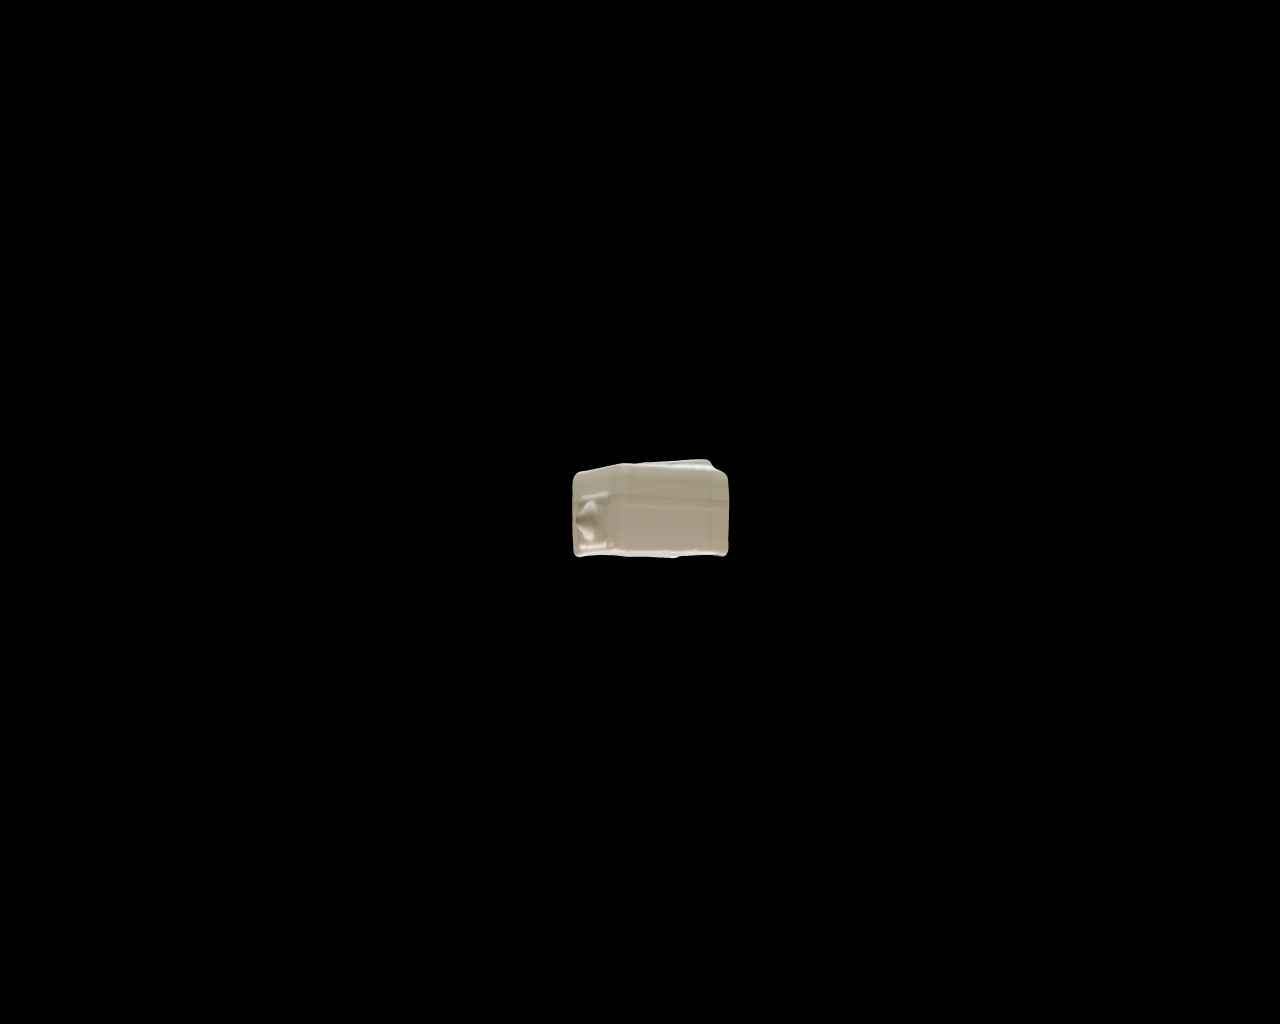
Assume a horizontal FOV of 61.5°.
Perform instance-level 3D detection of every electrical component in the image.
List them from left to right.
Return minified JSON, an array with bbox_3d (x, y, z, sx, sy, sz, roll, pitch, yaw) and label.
[{"bbox_3d":[0.001,-0.003,0.650,0.096,0.061,0.061,3,-6,-33],"label":"electrical component"}]
